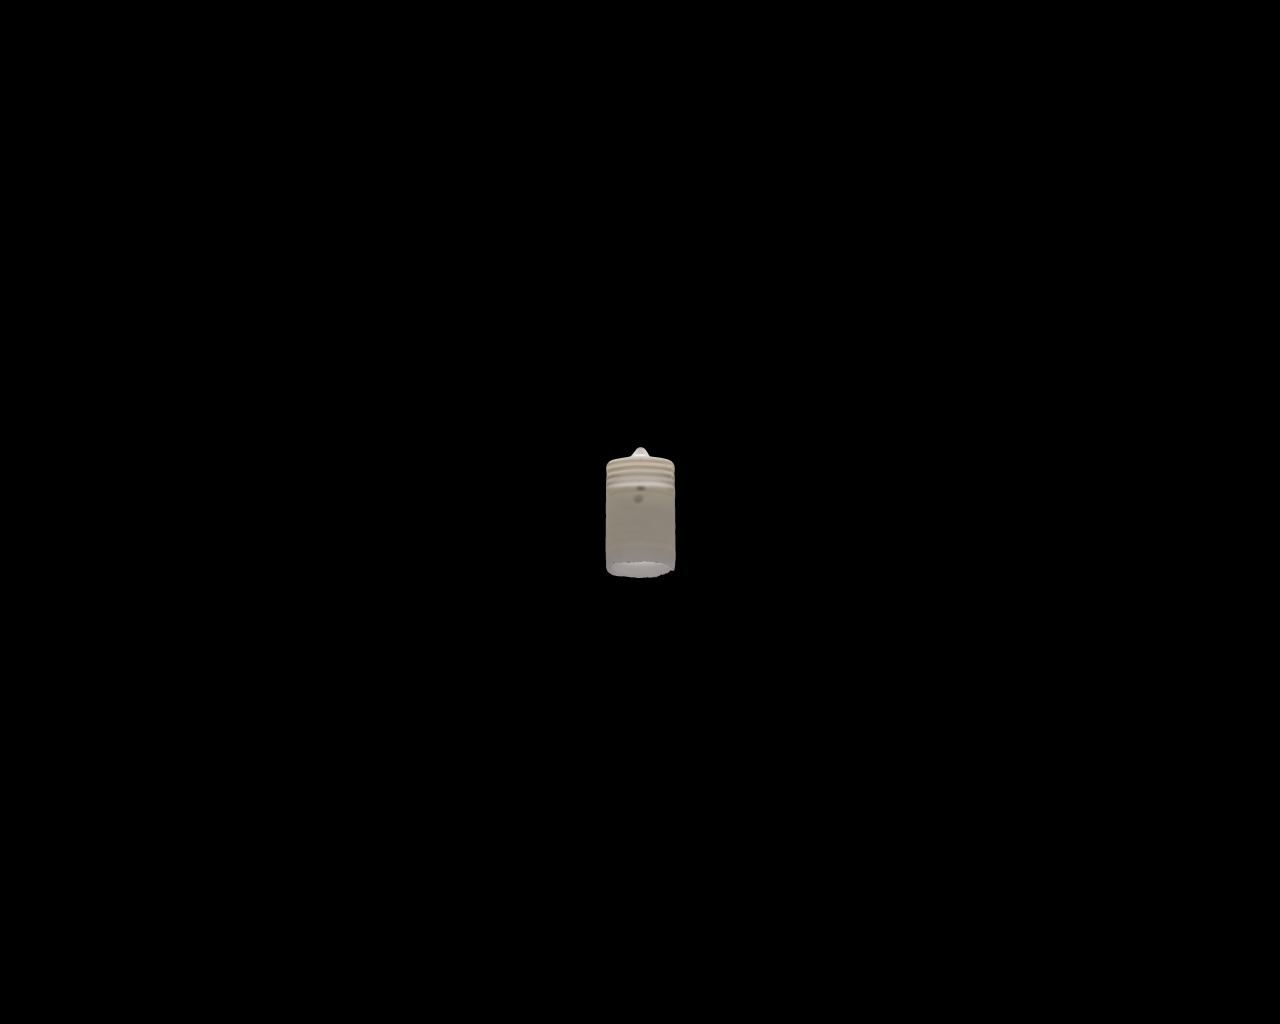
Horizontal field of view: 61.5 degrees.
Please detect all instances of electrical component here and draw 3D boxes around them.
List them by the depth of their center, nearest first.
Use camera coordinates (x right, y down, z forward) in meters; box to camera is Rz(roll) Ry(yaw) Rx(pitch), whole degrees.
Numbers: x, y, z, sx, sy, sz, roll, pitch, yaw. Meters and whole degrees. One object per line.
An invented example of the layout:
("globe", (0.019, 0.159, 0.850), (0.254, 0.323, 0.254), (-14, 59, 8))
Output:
("electrical component", (0.001, -0.003, 0.650), (0.043, 0.081, 0.043), (0, -17, 0))
